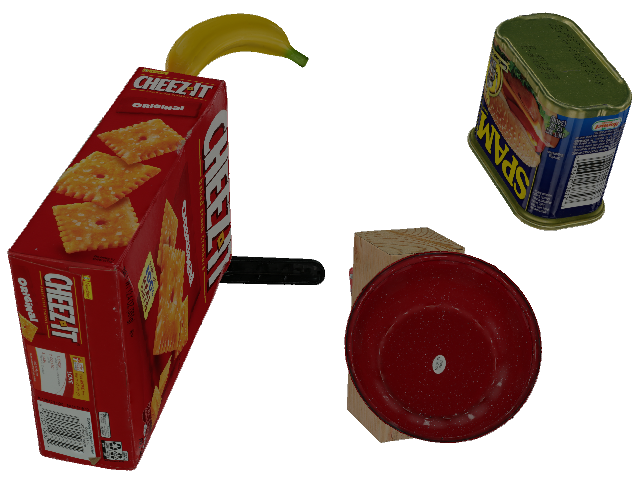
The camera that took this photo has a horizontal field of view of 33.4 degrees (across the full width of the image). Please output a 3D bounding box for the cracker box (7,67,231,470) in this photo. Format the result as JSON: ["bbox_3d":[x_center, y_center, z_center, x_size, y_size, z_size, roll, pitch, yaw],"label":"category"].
[{"bbox_3d":[-0.115,0.012,0.682,0.072,0.164,0.213,9,38,8],"label":"cracker box"}]

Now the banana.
[{"bbox_3d":[-0.090,-0.189,1.037,0.070,0.037,0.197,44,38,20],"label":"banana"}]

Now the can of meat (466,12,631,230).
[{"bbox_3d":[0.132,-0.071,0.620,0.057,0.084,0.102,-9,45,-15],"label":"can of meat"}]

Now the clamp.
[{"bbox_3d":[-0.124,0.034,1.058,0.210,0.036,0.164,12,21,39],"label":"clamp"}]

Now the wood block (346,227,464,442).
[{"bbox_3d":[0.089,0.098,1.140,0.090,0.206,0.091,-4,17,-21],"label":"wood block"}]

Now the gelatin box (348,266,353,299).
[{"bbox_3d":[0.075,0.077,1.341,0.073,0.089,0.030,12,31,32],"label":"gelatin box"}]

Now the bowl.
[{"bbox_3d":[0.095,0.091,0.852,0.162,0.162,0.055,0,7,11],"label":"bowl"}]
